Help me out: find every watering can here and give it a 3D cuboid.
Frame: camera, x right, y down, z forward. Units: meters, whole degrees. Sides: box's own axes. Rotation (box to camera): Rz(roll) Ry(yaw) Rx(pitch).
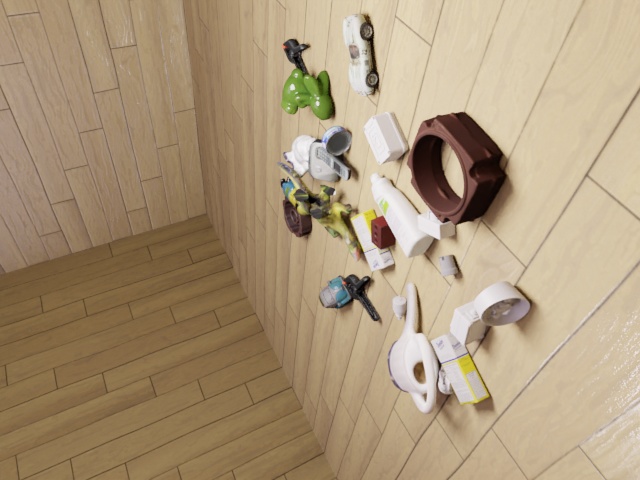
[{"bbox_3d":[0.263,0.309,1.466,0.104,0.353,0.221,-3,-17,-13],"label":"watering can"}]

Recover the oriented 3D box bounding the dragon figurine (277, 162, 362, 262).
[{"bbox_3d":[0.005,-0.087,1.723,0.123,0.416,0.237,-36,-30,-12],"label":"dragon figurine"}]

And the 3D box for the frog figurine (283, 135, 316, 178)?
[{"bbox_3d":[-0.040,-0.298,1.728,0.123,0.140,0.156,4,-31,-29],"label":"frog figurine"}]
